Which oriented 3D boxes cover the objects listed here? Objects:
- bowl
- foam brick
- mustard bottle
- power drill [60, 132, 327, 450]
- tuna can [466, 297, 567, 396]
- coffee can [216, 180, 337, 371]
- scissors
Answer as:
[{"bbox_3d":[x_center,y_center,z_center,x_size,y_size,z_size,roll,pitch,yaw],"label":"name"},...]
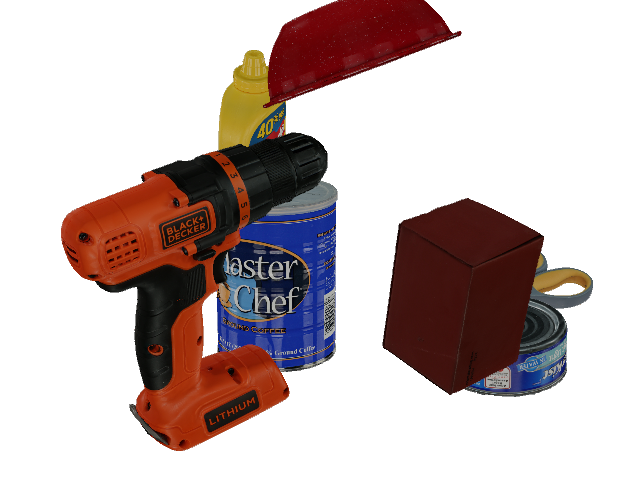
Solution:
[{"bbox_3d":[0.022,-0.154,0.815,0.162,0.055,0.162,-20,7,2],"label":"bowl"},{"bbox_3d":[0.070,0.027,0.535,0.052,0.078,0.051,-19,39,-36],"label":"foam brick"},{"bbox_3d":[-0.069,-0.106,1.096,0.058,0.192,0.096,19,40,21],"label":"mustard bottle"},{"bbox_3d":[-0.068,0.032,0.702,0.184,0.188,0.057,-22,33,-27],"label":"power drill"},{"bbox_3d":[0.123,0.069,0.718,0.086,0.034,0.086,-3,23,1],"label":"tuna can"},{"bbox_3d":[-0.037,0.025,0.892,0.103,0.140,0.103,0,17,0],"label":"coffee can"},{"bbox_3d":[0.152,0.041,0.942,0.201,0.016,0.096,-7,35,-28],"label":"scissors"}]
